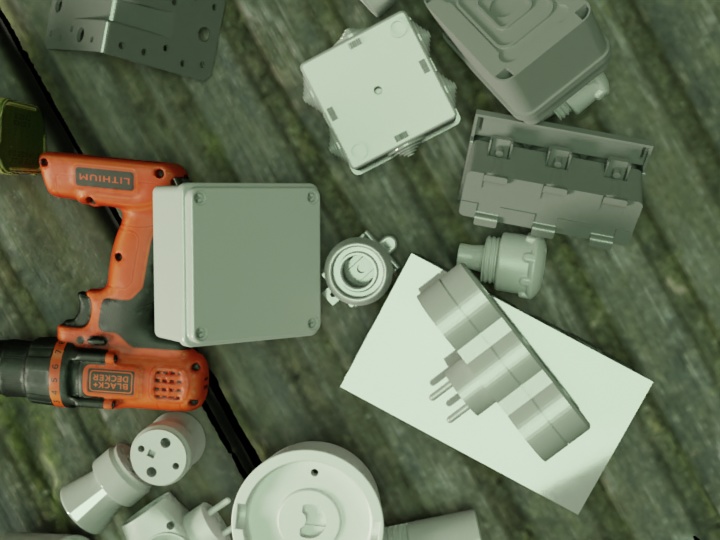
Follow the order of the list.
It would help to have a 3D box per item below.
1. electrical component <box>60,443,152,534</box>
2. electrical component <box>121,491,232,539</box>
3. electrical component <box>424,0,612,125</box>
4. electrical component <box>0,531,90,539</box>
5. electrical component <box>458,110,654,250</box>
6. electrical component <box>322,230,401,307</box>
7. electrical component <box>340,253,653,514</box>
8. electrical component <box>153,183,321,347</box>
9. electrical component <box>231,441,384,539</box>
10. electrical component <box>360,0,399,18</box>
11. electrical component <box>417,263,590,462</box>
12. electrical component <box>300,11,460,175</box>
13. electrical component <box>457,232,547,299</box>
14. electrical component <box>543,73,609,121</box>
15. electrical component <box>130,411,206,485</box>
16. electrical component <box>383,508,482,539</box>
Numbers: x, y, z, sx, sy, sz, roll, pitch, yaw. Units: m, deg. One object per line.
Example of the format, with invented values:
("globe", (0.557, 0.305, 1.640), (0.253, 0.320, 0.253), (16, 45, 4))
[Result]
("electrical component", (-0.188, 0.162, 0.802), (0.055, 0.045, 0.045), (-40, 90, 5))
("electrical component", (-0.124, 0.199, 0.800), (0.079, 0.044, 0.077), (-34, 91, 5))
("electrical component", (0.106, -0.162, 0.726), (0.078, 0.057, 0.113), (-38, 53, 6))
("electrical component", (-0.240, 0.240, 0.788), (0.064, 0.099, 0.099), (7, 95, 10))
("electrical component", (0.133, -0.060, 0.747), (0.121, 0.063, 0.078), (11, 135, 3))
("electrical component", (0.000, 0.000, 0.771), (0.066, 0.055, 0.048), (-42, 90, 6))
("electrical component", (0.095, 0.076, 0.767), (0.186, 0.060, 0.105), (28, 96, 2))
("electrical component", (-0.085, -0.006, 0.751), (0.109, 0.056, 0.108), (-3, 95, -37))
("electrical component", (-0.035, 0.177, 0.784), (0.108, 0.060, 0.108), (0, 94, 4))
("electrical component", (0.016, -0.233, 0.759), (0.077, 0.044, 0.079), (-41, 90, 6))
("electrical component", (0.081, 0.071, 0.710), (0.074, 0.052, 0.138), (-38, 91, 6))
("electrical component", (0.014, -0.126, 0.765), (0.100, 0.048, 0.099), (-27, 92, 6))
("electrical component", (0.101, -0.006, 0.770), (0.062, 0.048, 0.048), (9, 95, 11))
("electrical component", (0.141, -0.126, 0.759), (0.062, 0.048, 0.048), (-40, 91, 12))
("electrical component", (-0.141, 0.131, 0.791), (0.045, 0.055, 0.045), (0, 94, 4))
("electrical component", (0.049, 0.204, 0.788), (0.081, 0.043, 0.043), (-13, 93, 5))
